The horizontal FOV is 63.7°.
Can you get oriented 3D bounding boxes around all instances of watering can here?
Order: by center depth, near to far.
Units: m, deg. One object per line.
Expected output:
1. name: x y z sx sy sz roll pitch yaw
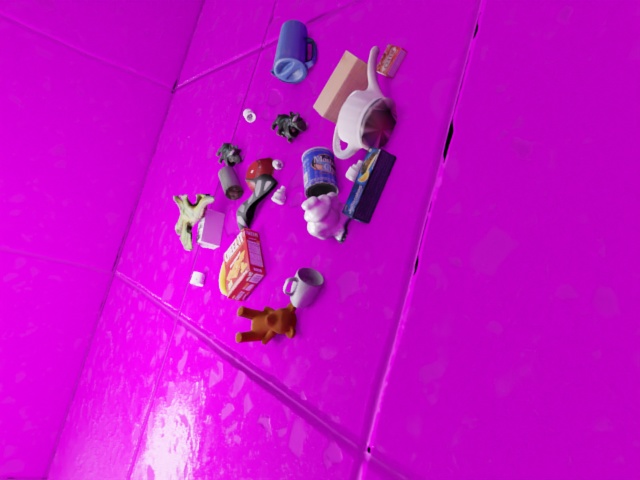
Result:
1. watering can: 0.137 -0.389 1.481 0.227 0.103 0.345 36 106 55

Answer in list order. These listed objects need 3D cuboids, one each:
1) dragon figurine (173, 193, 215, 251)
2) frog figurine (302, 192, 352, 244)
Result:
1. dragon figurine: -0.525 -0.075 2.140 0.411 0.122 0.242 10 99 59
2. frog figurine: 0.004 -0.073 1.457 0.135 0.158 0.125 -58 34 19
